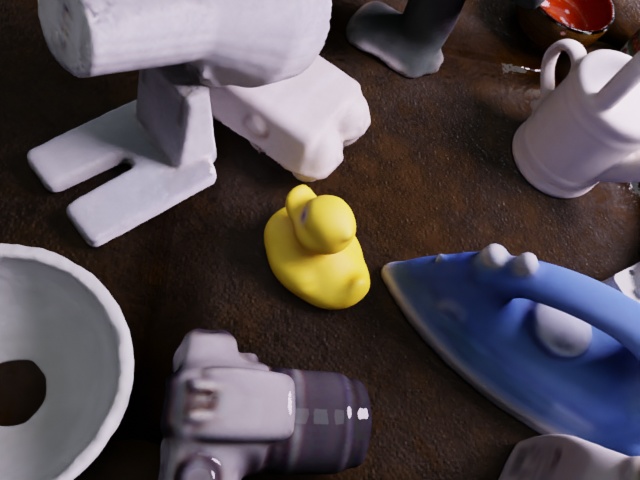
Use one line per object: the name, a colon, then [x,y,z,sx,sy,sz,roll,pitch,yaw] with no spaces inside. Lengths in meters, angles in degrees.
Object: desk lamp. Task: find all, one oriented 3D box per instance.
desk lamp: [-0.107,-0.118,0.412,0.204,0.213,0.118,-36,78,-27]

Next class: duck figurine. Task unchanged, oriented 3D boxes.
duck figurine: [0.004,0.002,0.459,0.078,0.086,0.104,-35,78,-27]

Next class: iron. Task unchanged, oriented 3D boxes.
iron: [0.180,0.064,0.447,0.258,0.141,0.119,30,61,0]

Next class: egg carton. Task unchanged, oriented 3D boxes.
egg carton: [-0.033,-0.123,0.518,0.150,0.069,0.107,35,61,3]

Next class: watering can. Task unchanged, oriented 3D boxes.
watering can: [0.280,-0.123,0.534,0.173,0.194,0.101,38,61,4]

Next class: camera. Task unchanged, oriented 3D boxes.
camera: [-0.035,0.134,0.376,0.137,0.100,0.143,6,64,-13]

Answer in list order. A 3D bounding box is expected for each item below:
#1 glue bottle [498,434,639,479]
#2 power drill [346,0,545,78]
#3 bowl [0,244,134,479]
glue bottle: [0.176,0.163,0.380,0.037,0.173,0.078,37,61,4]
power drill: [0.100,-0.265,0.544,0.229,0.208,0.076,29,61,0]
bowl: [-0.204,0.091,0.364,0.168,0.074,0.167,6,64,-13]
